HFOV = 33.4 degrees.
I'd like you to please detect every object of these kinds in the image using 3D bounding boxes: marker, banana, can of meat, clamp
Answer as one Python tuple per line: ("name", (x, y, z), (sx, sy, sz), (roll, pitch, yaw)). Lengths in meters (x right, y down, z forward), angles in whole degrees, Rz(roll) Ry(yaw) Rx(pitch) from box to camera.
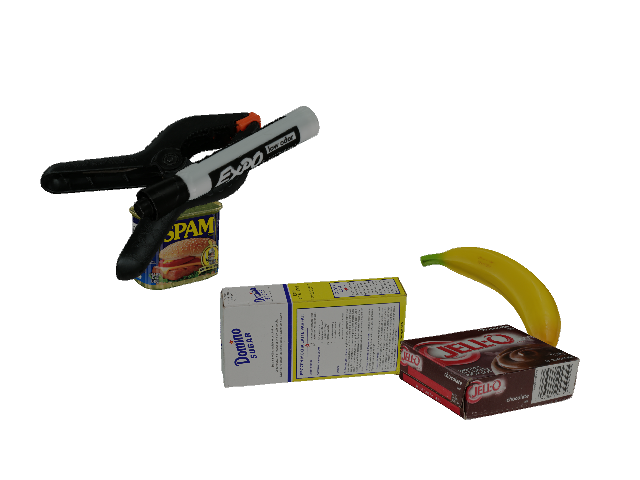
("marker", (-0.051, -0.042, 0.584), (0.120, 0.020, 0.020), (-31, 17, -31))
("banana", (0.184, 0.050, 1.063), (0.069, 0.037, 0.198), (-33, 37, -16))
("can of meat", (-0.160, 0.002, 1.183), (0.101, 0.084, 0.058), (-13, 24, -39))
("clamp", (-0.123, -0.053, 0.811), (0.171, 0.120, 0.039), (-40, -21, -28))

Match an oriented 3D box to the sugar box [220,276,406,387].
("sugar box", (-0.008, 0.088, 1.031), (0.176, 0.093, 0.048), (-1, 26, -7))

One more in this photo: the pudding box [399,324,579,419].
("pudding box", (0.132, 0.102, 0.847), (0.113, 0.039, 0.090), (-3, 17, -30))
